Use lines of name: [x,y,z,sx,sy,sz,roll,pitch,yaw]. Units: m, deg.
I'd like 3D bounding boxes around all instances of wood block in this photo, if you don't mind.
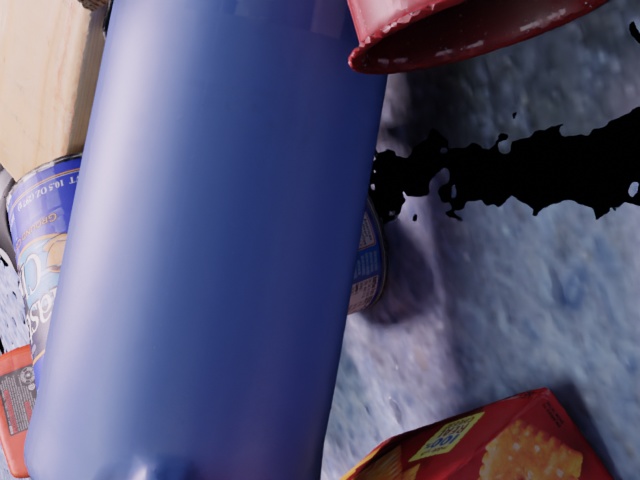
wood block: [-0.142,-0.114,0.643,0.090,0.090,0.206,47,147,11]

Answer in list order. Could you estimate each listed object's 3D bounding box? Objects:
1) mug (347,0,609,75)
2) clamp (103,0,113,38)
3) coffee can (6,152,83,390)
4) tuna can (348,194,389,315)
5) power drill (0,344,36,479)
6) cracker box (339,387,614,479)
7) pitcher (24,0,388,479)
mug: [0.048,-0.109,0.333,0.117,0.093,0.081,-23,82,64]
clamp: [-0.061,-0.152,0.451,0.036,0.210,0.164,55,-168,12]
coffee can: [-0.126,0.032,0.640,0.103,0.102,0.140,122,137,-55]
tuna can: [-0.004,0.001,0.548,0.086,0.033,0.086,38,138,44]
power drill: [-0.209,0.172,0.908,0.187,0.057,0.184,66,-179,-71]
cracker box: [0.002,0.157,0.445,0.072,0.213,0.164,56,151,3]
pitcher: [-0.043,-0.010,0.457,0.149,0.144,0.243,27,112,40]
